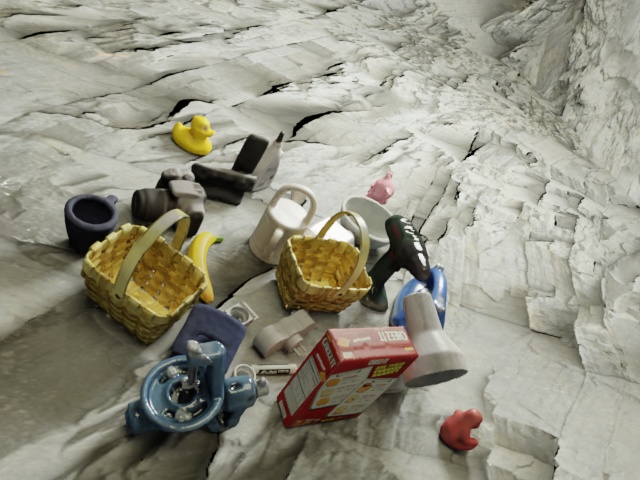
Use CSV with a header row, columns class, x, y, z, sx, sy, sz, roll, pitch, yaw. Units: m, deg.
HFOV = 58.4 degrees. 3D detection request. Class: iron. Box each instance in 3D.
class,x,y,z,sx,sy,sz,roll,pitch,yaw
iron,0.251,0.129,1.326,0.119,0.141,0.258,28,37,-7

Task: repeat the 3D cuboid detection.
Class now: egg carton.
class,x,y,z,sx,sy,sz,roll,pitch,yaw
egg carton,0.012,0.005,1.351,0.107,0.069,0.151,41,37,11

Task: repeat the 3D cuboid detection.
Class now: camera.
class,x,y,z,sx,sy,sz,roll,pitch,yaw
camera,-0.316,-0.090,1.188,0.137,0.100,0.143,1,47,-36

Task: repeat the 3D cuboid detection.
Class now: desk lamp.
class,x,y,z,sx,sy,sz,roll,pitch,yaw
desk lamp,0.170,0.214,1.109,0.118,0.213,0.203,6,44,-31

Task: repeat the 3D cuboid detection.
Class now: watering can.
class,x,y,z,sx,sy,sz,roll,pitch,yaw
watering can,-0.074,-0.050,1.245,0.101,0.194,0.172,14,40,-23

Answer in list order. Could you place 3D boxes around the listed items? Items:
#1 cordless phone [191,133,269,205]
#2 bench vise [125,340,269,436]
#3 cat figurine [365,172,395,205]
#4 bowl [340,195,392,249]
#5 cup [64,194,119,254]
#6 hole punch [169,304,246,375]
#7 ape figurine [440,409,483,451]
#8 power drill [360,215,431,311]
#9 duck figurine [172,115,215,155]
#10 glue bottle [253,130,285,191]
class,x,y,z,sx,sy,sz,roll,pitch,yaw
cordless phone,-0.203,-0.181,1.305,0.148,0.185,0.094,8,43,-29
bench vise,-0.169,0.207,0.861,0.208,0.219,0.121,-14,56,-45
cat figurine,0.177,-0.145,1.601,0.067,0.117,0.128,33,36,1
bowl,0.114,-0.033,1.465,0.168,0.074,0.167,20,38,-17
cup,-0.417,-0.029,1.049,0.091,0.095,0.118,32,36,-1
hole punch,-0.191,0.180,0.983,0.109,0.091,0.101,27,37,-8
ape figurine,0.285,0.365,1.125,0.076,0.092,0.077,19,39,-18
power drill,0.167,0.061,1.285,0.076,0.208,0.229,17,39,-20
duck figurine,-0.307,-0.269,1.411,0.105,0.086,0.077,26,37,-9
glue bottle,-0.122,-0.196,1.392,0.037,0.173,0.078,45,38,17
